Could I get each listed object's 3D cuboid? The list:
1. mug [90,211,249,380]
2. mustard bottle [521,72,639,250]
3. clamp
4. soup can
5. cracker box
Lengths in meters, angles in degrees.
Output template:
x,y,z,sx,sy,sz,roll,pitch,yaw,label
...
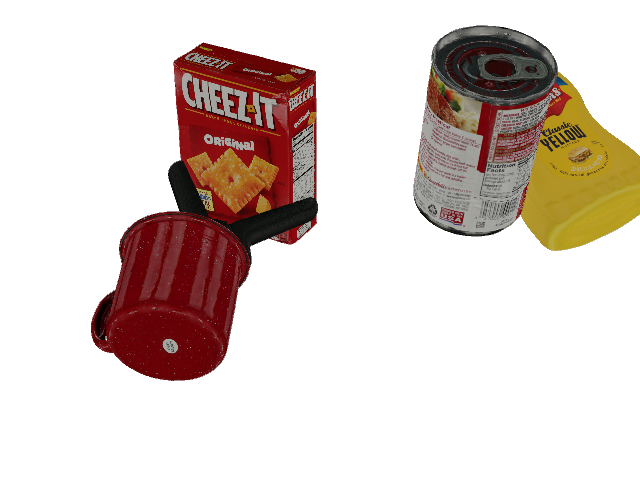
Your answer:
x,y,z,sx,sy,sz,roll,pitch,yaw,label
-0.110,0.044,0.732,0.117,0.081,0.093,-17,-49,22,mug
0.158,-0.085,0.804,0.096,0.192,0.058,-24,-32,-15,mustard bottle
-0.114,-0.008,1.061,0.165,0.036,0.209,20,39,14,clamp
0.091,-0.060,0.606,0.068,0.068,0.102,2,-45,-2,soup can
-0.090,-0.115,1.296,0.164,0.214,0.072,18,38,25,cracker box
